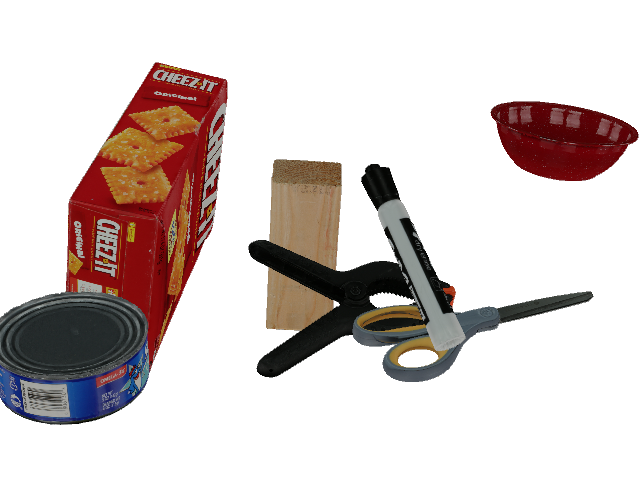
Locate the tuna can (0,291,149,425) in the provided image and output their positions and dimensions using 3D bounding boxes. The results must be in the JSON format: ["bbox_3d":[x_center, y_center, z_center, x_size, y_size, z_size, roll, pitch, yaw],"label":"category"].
[{"bbox_3d":[-0.138,0.064,0.591,0.086,0.034,0.086,1,28,-1],"label":"tuna can"}]

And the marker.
[{"bbox_3d":[0.052,0.007,0.624,0.020,0.121,0.020,-19,-23,-8],"label":"marker"}]

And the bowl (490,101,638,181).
[{"bbox_3d":[0.265,-0.107,1.182,0.162,0.055,0.162,5,23,-3],"label":"bowl"}]

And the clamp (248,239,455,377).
[{"bbox_3d":[0.029,0.069,1.053,0.210,0.164,0.036,3,-42,-2],"label":"clamp"}]

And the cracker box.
[{"bbox_3d":[-0.132,-0.016,0.833,0.072,0.164,0.213,13,36,2],"label":"cracker box"}]

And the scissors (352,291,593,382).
[{"bbox_3d":[0.127,0.074,0.839,0.201,0.016,0.096,-3,32,-1],"label":"scissors"}]

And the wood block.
[{"bbox_3d":[-0.023,0.006,1.399,0.090,0.206,0.091,3,24,-1],"label":"wood block"}]
